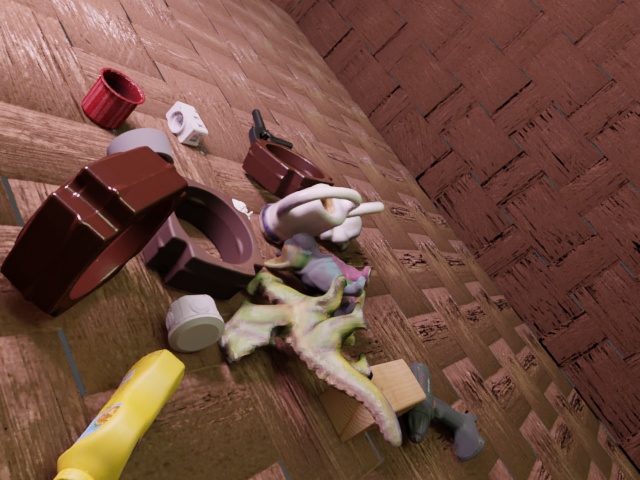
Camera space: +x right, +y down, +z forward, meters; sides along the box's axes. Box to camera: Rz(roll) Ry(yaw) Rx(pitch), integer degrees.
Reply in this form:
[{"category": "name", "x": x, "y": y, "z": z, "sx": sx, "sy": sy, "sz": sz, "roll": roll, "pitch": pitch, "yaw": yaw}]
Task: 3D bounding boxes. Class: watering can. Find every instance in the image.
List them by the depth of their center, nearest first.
[{"category": "watering can", "x": 0.004, "y": -0.060, "z": 1.195, "sx": 0.347, "sy": 0.222, "sz": 0.105, "roll": 7, "pitch": 65, "yaw": -60}]

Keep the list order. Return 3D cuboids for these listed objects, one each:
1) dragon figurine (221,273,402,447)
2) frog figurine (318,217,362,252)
[{"category": "dragon figurine", "x": -0.039, "y": 0.170, "z": 0.844, "sx": 0.243, "sy": 0.120, "sz": 0.418, "roll": -2, "pitch": 30, "yaw": -13}, {"category": "frog figurine", "x": 0.035, "y": -0.053, "z": 1.364, "sx": 0.157, "sy": 0.122, "sz": 0.140, "roll": 38, "pitch": 41, "yaw": -52}]
